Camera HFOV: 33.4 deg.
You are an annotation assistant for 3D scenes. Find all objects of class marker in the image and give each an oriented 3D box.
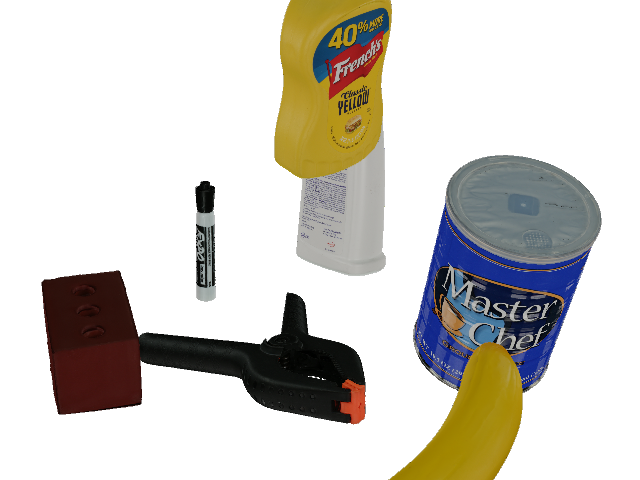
[{"bbox_3d":[-0.111,0.001,1.028,0.020,0.121,0.020,2,23,-1],"label":"marker"}]

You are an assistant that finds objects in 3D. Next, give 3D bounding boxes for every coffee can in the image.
[{"bbox_3d":[0.126,0.026,0.745,0.102,0.140,0.103,4,43,-4],"label":"coffee can"}]

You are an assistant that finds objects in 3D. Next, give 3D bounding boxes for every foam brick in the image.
[{"bbox_3d":[-0.145,0.064,0.673,0.053,0.051,0.078,-7,34,-17],"label":"foam brick"}]

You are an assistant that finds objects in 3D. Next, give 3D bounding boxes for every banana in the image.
[{"bbox_3d":[0.060,0.111,0.554,0.070,0.037,0.197,20,40,37],"label":"banana"}]

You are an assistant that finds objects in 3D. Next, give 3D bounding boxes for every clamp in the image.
[{"bbox_3d":[-0.027,0.092,0.861,0.164,0.036,0.210,-19,25,-40],"label":"clamp"}]

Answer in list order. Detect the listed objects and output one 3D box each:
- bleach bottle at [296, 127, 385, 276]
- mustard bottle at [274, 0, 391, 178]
[{"bbox_3d":[0.031,-0.095,1.149,0.103,0.251,0.067,18,21,38],"label":"bleach bottle"},{"bbox_3d":[0.012,-0.145,0.813,0.096,0.192,0.058,-26,47,-33],"label":"mustard bottle"}]
